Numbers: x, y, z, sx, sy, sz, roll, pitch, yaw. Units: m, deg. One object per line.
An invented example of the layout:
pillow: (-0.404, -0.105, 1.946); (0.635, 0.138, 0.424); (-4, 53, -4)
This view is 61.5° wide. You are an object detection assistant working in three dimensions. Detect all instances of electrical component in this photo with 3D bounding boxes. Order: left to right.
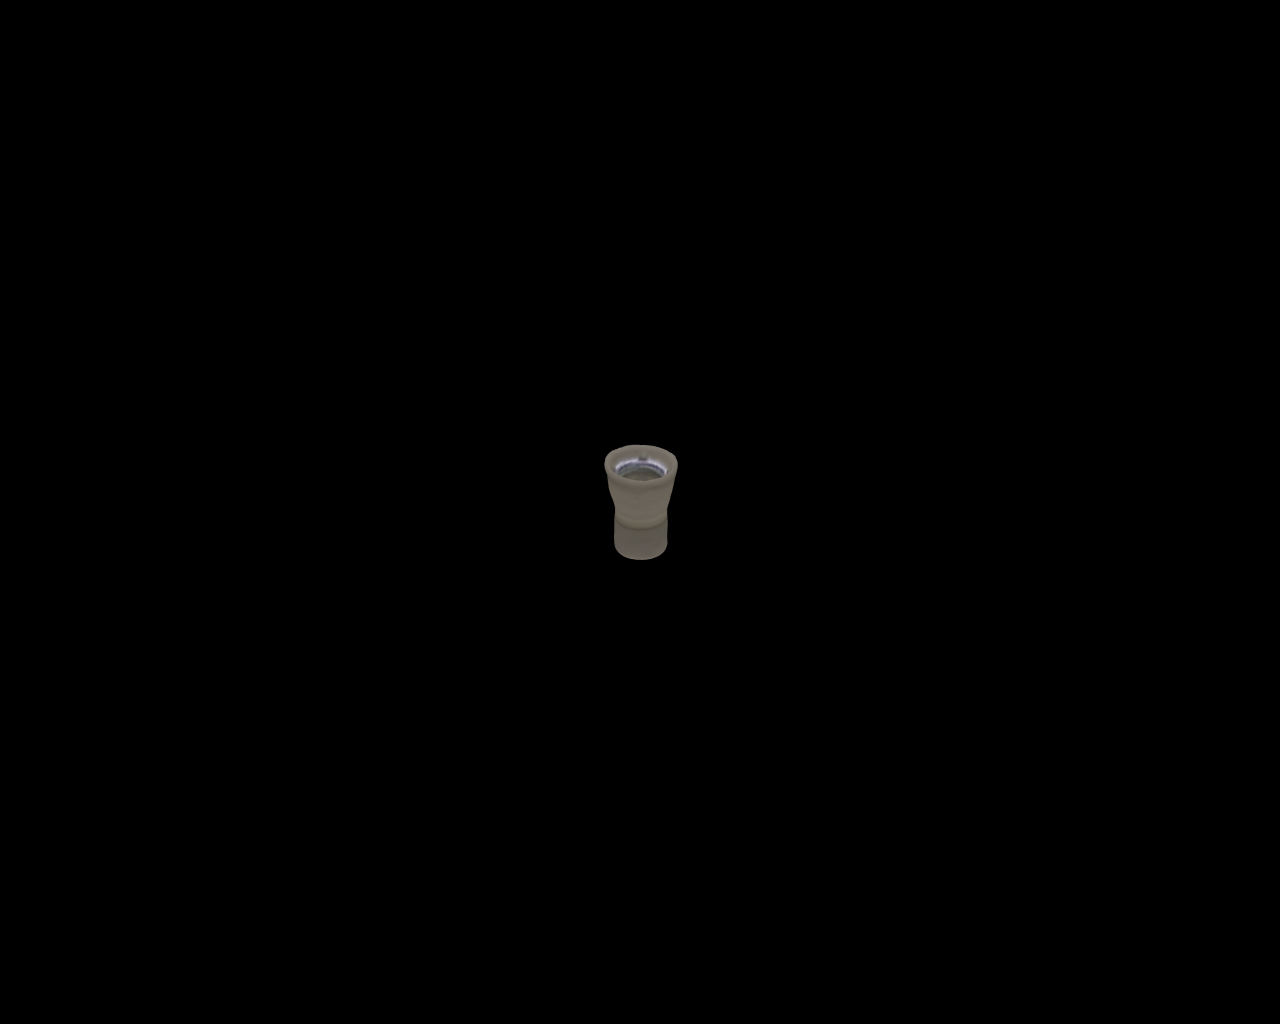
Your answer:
electrical component: (0.001, -0.003, 0.650); (0.044, 0.065, 0.044); (0, 32, 0)
